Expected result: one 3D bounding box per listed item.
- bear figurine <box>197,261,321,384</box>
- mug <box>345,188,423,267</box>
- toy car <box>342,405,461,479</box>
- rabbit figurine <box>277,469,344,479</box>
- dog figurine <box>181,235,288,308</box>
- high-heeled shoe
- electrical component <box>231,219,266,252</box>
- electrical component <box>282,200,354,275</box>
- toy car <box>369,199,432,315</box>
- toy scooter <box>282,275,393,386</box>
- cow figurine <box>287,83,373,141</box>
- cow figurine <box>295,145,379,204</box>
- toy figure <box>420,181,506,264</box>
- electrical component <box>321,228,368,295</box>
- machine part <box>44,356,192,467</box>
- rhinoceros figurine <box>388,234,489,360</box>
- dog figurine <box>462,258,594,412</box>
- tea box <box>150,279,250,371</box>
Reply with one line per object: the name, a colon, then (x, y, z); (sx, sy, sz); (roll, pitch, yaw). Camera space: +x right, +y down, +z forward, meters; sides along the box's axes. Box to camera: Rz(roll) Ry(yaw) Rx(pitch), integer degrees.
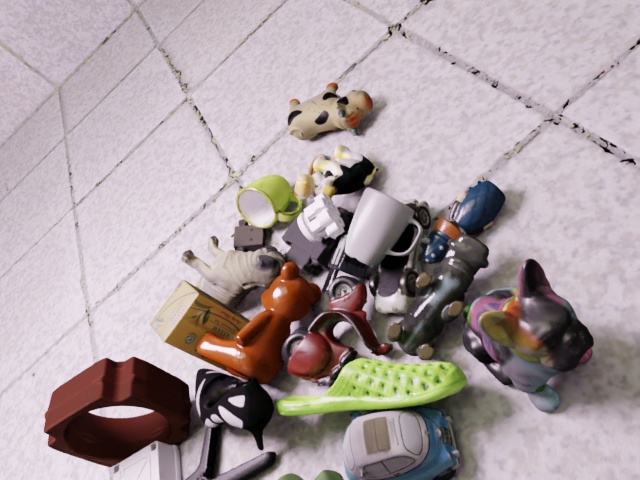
bear figurine: (-0.093, 0.134, 0.899); (0.132, 0.120, 0.196); (6, 64, 38)
mug: (0.094, -0.009, 0.816); (0.110, 0.080, 0.107); (30, 94, 16)
toy car: (0.088, 0.263, 0.681); (0.162, 0.102, 0.109); (-24, 49, 26)
rabbit figurine: (-0.007, 0.402, 0.673); (0.159, 0.121, 0.170); (33, 101, 39)
dog figurine: (-0.146, 0.087, 0.993); (0.191, 0.172, 0.121); (13, 38, 25)
high-heeled shoe: (-0.152, 0.229, 0.846); (0.086, 0.145, 0.249); (-27, 34, -31)
electrical component: (-0.148, 0.000, 1.097); (0.078, 0.045, 0.102); (-9, 53, -1)
electrical component: (-0.002, -0.003, 0.972); (0.115, 0.058, 0.134); (26, 78, 47)
toy car: (0.130, 0.023, 0.852); (0.074, 0.056, 0.202); (-11, 53, 41)
toy scooter: (0.032, 0.156, 0.819); (0.135, 0.075, 0.184); (40, 97, 26)
cow figurine: (0.018, -0.261, 1.120); (0.195, 0.085, 0.127); (-13, 47, 28)
cow figurine: (0.032, -0.106, 0.968); (0.098, 0.068, 0.167); (26, 42, 25)
toy figure: (0.213, -0.022, 0.814); (0.154, 0.057, 0.064); (-44, 67, 0)
electrical component: (0.046, 0.039, 0.886); (0.075, 0.048, 0.119); (173, 117, -76)
machine part: (-0.339, 0.295, 0.920); (0.201, 0.201, 0.087); (-33, 43, 16)
rhinoceros figurine: (0.170, 0.081, 0.749); (0.073, 0.112, 0.190); (33, 97, 21)
dog figurine: (0.222, 0.093, 0.613); (0.108, 0.219, 0.192); (-47, 44, -4)
tea box: (-0.193, 0.152, 0.930); (0.068, 0.169, 0.098); (28, 82, 45)
